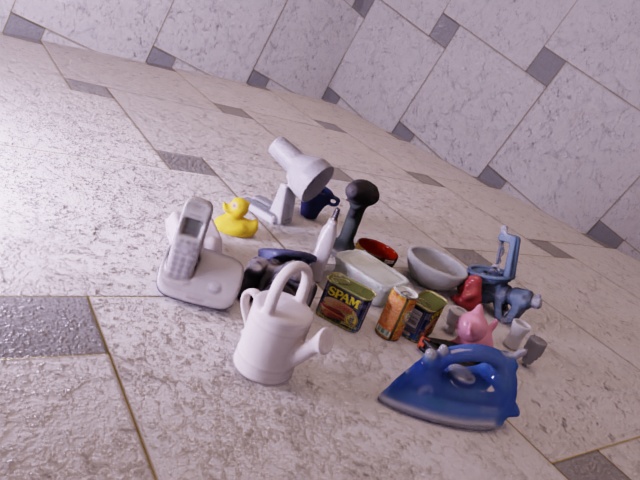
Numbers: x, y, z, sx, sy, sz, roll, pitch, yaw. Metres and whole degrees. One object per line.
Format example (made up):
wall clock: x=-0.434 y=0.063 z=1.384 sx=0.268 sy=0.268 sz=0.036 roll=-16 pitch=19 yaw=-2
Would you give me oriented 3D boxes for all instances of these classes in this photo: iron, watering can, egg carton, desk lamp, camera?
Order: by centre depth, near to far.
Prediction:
watering can: x=-0.054 y=0.123 z=0.892 sx=0.172 sy=0.194 sz=0.101 roll=24 pitch=21 yaw=9
iron: x=0.234 y=0.231 z=0.975 sx=0.259 sy=0.141 sz=0.118 roll=11 pitch=23 yaw=-24
camera: x=-0.084 y=0.094 z=1.068 sx=0.143 sy=0.101 sz=0.137 roll=23 pitch=21 yaw=4
egg carton: x=-0.261 y=-0.003 z=1.182 sx=0.107 sy=0.069 sz=0.150 roll=9 pitch=24 yaw=-29
desk lamp: x=-0.085 y=-0.149 z=1.504 sx=0.202 sy=0.213 sz=0.118 roll=29 pitch=22 yaw=20

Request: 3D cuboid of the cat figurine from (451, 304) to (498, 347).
cat figurine: x=0.328 y=0.190 z=1.200 sx=0.128 sy=0.118 sz=0.067 roll=4 pitch=27 yaw=-38

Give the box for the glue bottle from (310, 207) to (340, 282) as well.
glue bottle: x=0.012 y=0.005 z=1.277 sx=0.037 sy=0.173 sz=0.078 roll=18 pitch=21 yaw=-7

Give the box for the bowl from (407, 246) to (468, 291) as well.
bowl: x=0.294 y=0.085 z=1.488 sx=0.167 sy=0.075 sz=0.167 roll=18 pitch=21 yaw=-7

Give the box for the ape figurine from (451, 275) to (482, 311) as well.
ape figurine: x=0.375 y=0.128 z=1.435 sx=0.076 sy=0.092 sz=0.078 roll=30 pitch=23 yaw=23

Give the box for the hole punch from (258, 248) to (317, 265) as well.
hole punch: x=-0.076 y=0.044 z=1.212 sx=0.109 sy=0.091 sz=0.100 roll=8 pitch=24 yaw=-30

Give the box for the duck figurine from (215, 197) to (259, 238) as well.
duck figurine: x=-0.192 y=-0.058 z=1.360 sx=0.105 sy=0.086 sz=0.077 roll=13 pitch=22 yaw=-20

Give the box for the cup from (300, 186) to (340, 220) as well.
cup: x=-0.007 y=-0.103 z=1.634 sx=0.117 sy=0.095 sz=0.092 roll=24 pitch=21 yaw=8

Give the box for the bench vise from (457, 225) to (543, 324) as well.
bench vise: x=0.477 y=0.085 z=1.456 sx=0.207 sy=0.220 sz=0.122 roll=26 pitch=21 yaw=13

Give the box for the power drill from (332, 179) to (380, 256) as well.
power drill: x=0.084 y=-0.061 z=1.458 sx=0.075 sy=0.208 sz=0.230 roll=26 pitch=21 yaw=13

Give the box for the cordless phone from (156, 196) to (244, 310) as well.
cordless phone: x=-0.198 y=0.024 z=1.012 sx=0.148 sy=0.185 sz=0.094 roll=16 pitch=21 yaw=-12
